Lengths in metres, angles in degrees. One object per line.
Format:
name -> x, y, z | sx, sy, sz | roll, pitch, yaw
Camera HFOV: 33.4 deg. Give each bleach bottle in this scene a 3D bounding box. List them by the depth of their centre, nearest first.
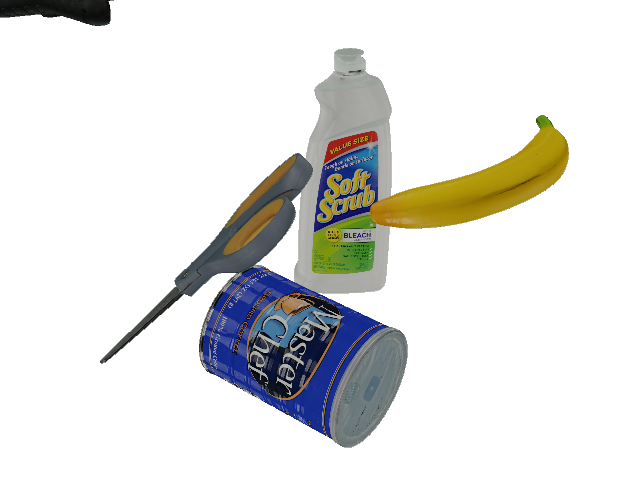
bleach bottle -> 0.021, -0.070, 1.091 | 0.102, 0.251, 0.068 | -1, 25, 1

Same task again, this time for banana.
banana -> 0.134, -0.047, 0.853 | 0.197, 0.037, 0.070 | -26, 27, -26

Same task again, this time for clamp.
clamp -> -0.190, -0.190, 0.803 | 0.172, 0.039, 0.120 | 13, 24, 29

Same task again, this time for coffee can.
coffee can -> -0.014, 0.093, 0.879 | 0.140, 0.103, 0.102 | 24, 12, 28

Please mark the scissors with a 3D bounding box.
scissors -> -0.075, 0.026, 0.669 | 0.016, 0.202, 0.096 | 40, 10, -17
